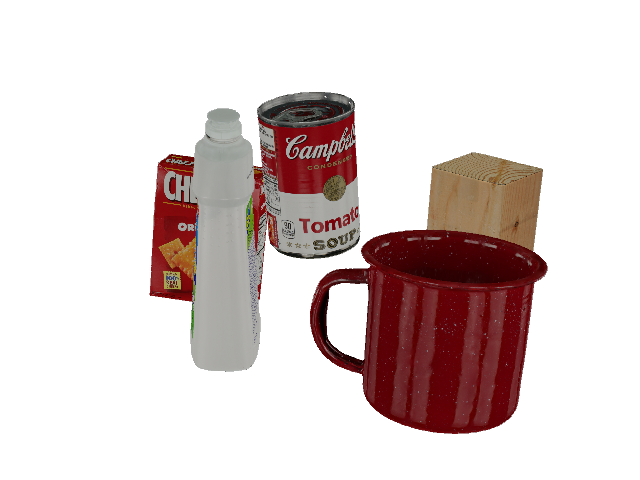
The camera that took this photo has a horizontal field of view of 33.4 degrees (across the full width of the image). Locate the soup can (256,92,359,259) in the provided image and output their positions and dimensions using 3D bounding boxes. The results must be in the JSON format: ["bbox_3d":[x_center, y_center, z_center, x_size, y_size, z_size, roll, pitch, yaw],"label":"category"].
[{"bbox_3d":[-0.007,-0.046,0.755,0.068,0.102,0.068,-3,24,1],"label":"soup can"}]

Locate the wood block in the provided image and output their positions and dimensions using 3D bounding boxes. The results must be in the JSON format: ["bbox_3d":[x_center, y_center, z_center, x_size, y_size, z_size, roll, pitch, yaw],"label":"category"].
[{"bbox_3d":[0.173,0.019,1.164,0.090,0.206,0.090,18,25,35],"label":"wood block"}]

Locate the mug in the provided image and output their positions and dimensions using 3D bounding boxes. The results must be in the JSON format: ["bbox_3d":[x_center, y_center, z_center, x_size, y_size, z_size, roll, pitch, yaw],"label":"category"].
[{"bbox_3d":[0.052,0.045,0.547,0.117,0.081,0.093,5,17,3],"label":"mug"}]

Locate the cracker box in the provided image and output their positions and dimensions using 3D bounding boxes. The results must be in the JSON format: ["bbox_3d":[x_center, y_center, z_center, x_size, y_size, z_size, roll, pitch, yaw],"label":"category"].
[{"bbox_3d":[-0.168,-0.011,1.620,0.164,0.214,0.072,9,18,8],"label":"cracker box"}]

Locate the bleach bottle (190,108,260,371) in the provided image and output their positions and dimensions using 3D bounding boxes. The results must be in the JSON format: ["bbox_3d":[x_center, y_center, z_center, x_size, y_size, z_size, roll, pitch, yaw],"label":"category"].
[{"bbox_3d":[-0.088,-0.005,0.978,0.068,0.251,0.102,1,32,-3],"label":"bleach bottle"}]
